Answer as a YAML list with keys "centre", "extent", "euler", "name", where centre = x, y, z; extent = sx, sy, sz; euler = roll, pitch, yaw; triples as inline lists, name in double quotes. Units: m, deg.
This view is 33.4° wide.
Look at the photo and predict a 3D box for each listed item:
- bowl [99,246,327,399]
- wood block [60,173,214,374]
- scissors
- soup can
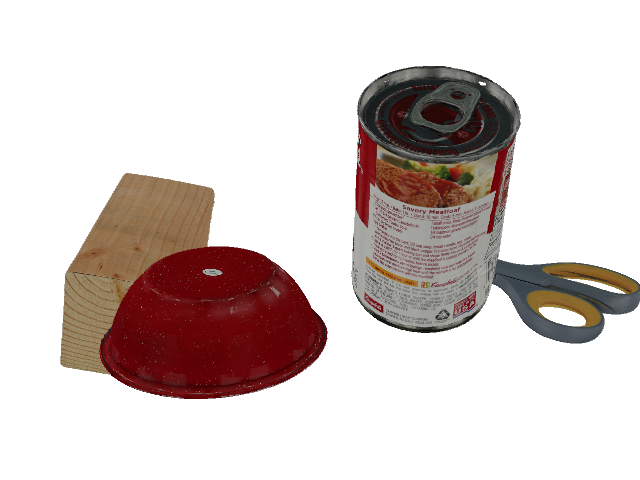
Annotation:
- centre: [-0.076, 0.047, 0.748]
  extent: [0.162, 0.055, 0.162]
  euler: [-1, 23, 0]
  name: "bowl"
- centre: [-0.156, 0.026, 0.942]
  extent: [0.090, 0.091, 0.206]
  euler: [10, 26, -1]
  name: "wood block"
- centre: [0.119, 0.031, 0.745]
  extent: [0.202, 0.016, 0.096]
  euler: [8, 30, 18]
  name: "scissors"
- centre: [0.049, -0.017, 0.477]
  extent: [0.068, 0.102, 0.068]
  euler: [0, 42, -1]
  name: "soup can"
